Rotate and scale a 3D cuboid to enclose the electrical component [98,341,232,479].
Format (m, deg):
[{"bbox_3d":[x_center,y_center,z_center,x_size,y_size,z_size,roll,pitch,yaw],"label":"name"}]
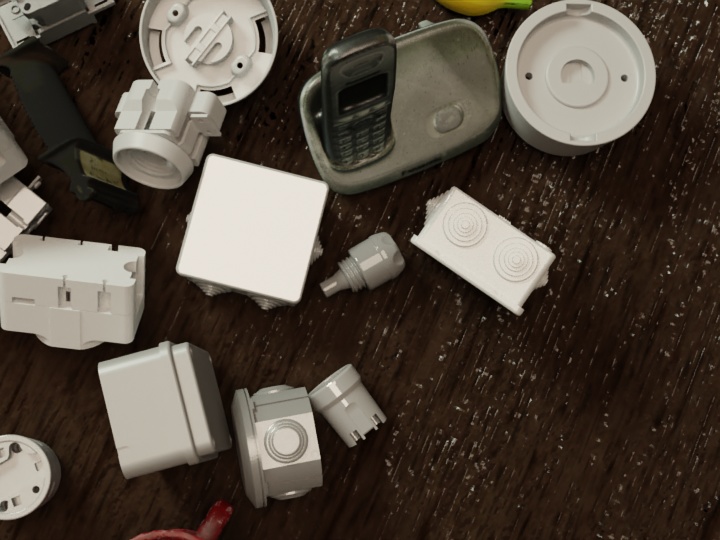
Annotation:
[{"bbox_3d":[-0.125,0.092,0.710,0.057,0.113,0.078,-15,82,-2],"label":"electrical component"}]

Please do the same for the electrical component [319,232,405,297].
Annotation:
[{"bbox_3d":[0.000,0.000,0.772,0.061,0.035,0.035,-29,84,-5],"label":"electrical component"}]

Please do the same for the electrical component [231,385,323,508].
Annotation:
[{"bbox_3d":[-0.057,0.117,0.728,0.051,0.080,0.080,-9,82,-10],"label":"electrical component"}]

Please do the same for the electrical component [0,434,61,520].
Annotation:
[{"bbox_3d":[-0.233,0.139,0.729,0.055,0.047,0.055,1,81,-4],"label":"electrical component"}]

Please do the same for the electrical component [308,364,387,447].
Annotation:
[{"bbox_3d":[-0.009,0.096,0.755,0.040,0.040,0.046,-37,91,-8],"label":"electrical component"}]

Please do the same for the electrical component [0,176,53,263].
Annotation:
[{"bbox_3d":[-0.255,-0.046,0.758,0.055,0.048,0.066,40,82,-5],"label":"electrical component"}]

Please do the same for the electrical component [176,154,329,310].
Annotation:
[{"bbox_3d":[-0.075,-0.026,0.764,0.100,0.048,0.099,14,81,-1],"label":"electrical component"}]

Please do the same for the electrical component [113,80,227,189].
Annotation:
[{"bbox_3d":[-0.139,-0.094,0.754,0.078,0.058,0.057,3,62,23],"label":"electrical component"}]

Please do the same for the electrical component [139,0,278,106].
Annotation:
[{"bbox_3d":[-0.107,-0.165,0.772,0.099,0.064,0.099,0,94,-1],"label":"electrical component"}]

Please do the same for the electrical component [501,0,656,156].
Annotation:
[{"bbox_3d":[0.154,-0.135,0.789,0.108,0.060,0.108,1,81,-4],"label":"electrical component"}]

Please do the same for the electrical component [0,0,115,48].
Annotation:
[{"bbox_3d":[-0.224,-0.197,0.773,0.081,0.064,0.042,-28,83,-7],"label":"electrical component"}]

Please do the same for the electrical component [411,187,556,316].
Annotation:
[{"bbox_3d":[0.085,-0.015,0.748,0.100,0.100,0.048,35,93,2],"label":"electrical component"}]

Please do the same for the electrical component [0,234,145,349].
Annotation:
[{"bbox_3d":[-0.196,0.016,0.737,0.089,0.050,0.055,7,122,-3],"label":"electrical component"}]

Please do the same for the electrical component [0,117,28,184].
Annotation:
[{"bbox_3d":[-0.318,-0.114,0.731,0.105,0.060,0.186,-36,64,-8],"label":"electrical component"}]
